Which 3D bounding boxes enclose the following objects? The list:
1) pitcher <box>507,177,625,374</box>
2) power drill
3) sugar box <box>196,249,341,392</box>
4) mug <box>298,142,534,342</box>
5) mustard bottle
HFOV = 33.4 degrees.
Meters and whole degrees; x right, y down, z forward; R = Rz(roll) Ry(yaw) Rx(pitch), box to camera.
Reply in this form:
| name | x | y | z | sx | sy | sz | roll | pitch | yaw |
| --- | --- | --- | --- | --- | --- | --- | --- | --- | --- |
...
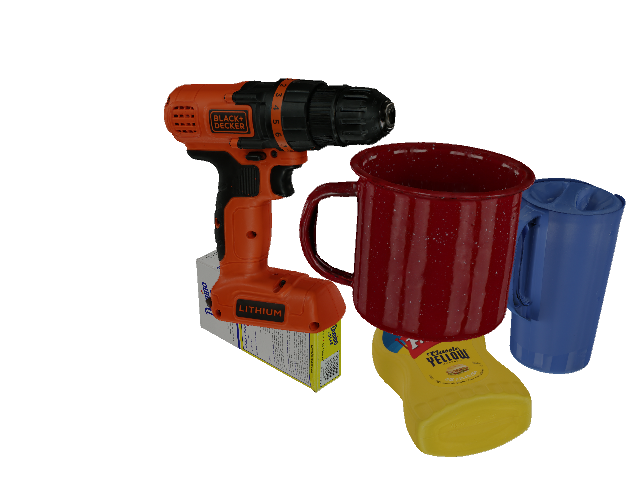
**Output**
| name | x | y | z | sx | sy | sz | roll | pitch | yaw |
| --- | --- | --- | --- | --- | --- | --- | --- | --- | --- |
| pitcher | 0.305 | 0.050 | 1.392 | 0.149 | 0.243 | 0.145 | 5 | 23 | 6 |
| power drill | -0.026 | -0.028 | 0.797 | 0.185 | 0.188 | 0.057 | 5 | 19 | 29 |
| sugar box | -0.056 | 0.081 | 1.129 | 0.176 | 0.093 | 0.048 | 27 | 40 | 37 |
| mug | 0.047 | 0.000 | 0.551 | 0.117 | 0.081 | 0.093 | 3 | 20 | 0 |
| mustard bottle | 0.096 | 0.099 | 0.894 | 0.096 | 0.058 | 0.192 | -13 | 30 | -10 |
